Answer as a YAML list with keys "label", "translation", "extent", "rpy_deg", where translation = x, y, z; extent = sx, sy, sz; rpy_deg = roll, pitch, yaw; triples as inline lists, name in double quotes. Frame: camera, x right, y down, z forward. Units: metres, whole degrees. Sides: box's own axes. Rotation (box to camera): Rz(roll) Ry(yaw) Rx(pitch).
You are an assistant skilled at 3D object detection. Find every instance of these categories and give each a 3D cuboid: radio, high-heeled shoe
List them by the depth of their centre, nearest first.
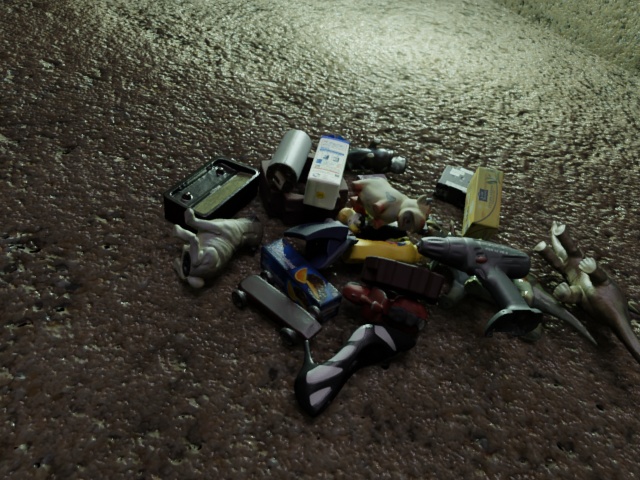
- label: "high-heeled shoe"
  translation: [0.073, 0.233, 0.951]
  extent: [0.249, 0.086, 0.145]
  rpy_deg: [-1, 49, -14]
- label: "radio"
  translation: [-0.254, -0.108, 1.266]
  extent: [0.131, 0.073, 0.229]
  rpy_deg: [25, 41, 15]

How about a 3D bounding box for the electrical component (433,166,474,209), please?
- label: "electrical component"
  translation: [0.388, -0.148, 1.492]
  extent: [0.115, 0.058, 0.134]
  rpy_deg: [27, 42, 14]

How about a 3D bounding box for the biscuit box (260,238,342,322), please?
- label: "biscuit box"
  translation: [-0.044, 0.081, 1.108]
  extent: [0.063, 0.059, 0.203]
  rpy_deg: [-23, 51, -35]

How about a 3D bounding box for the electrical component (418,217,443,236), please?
- label: "electrical component"
  translation: [0.265, -0.035, 1.354]
  extent: [0.094, 0.021, 0.063]
  rpy_deg: [9, 40, -5]

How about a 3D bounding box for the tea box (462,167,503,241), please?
- label: "tea box"
  translation: [0.408, -0.086, 1.350]
  extent: [0.068, 0.098, 0.169]
  rpy_deg: [14, 65, 2]

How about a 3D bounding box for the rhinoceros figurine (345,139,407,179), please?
- label: "rhinoceros figurine"
  translation: [0.141, -0.214, 1.475]
  extent: [0.190, 0.112, 0.073]
  rpy_deg: [7, 55, 12]

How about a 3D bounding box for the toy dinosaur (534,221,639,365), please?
- label: "toy dinosaur"
  translation: [0.591, 0.116, 1.143]
  extent: [0.198, 0.105, 0.472]
  rpy_deg: [32, 33, -23]

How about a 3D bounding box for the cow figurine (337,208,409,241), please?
- label: "cow figurine"
  translation: [0.126, -0.028, 1.279]
  extent: [0.167, 0.068, 0.098]
  rpy_deg: [4, 46, -9]

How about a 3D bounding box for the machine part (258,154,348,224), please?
- label: "machine part"
  translation: [-0.045, -0.128, 1.336]
  extent: [0.201, 0.087, 0.202]
  rpy_deg: [-4, 44, -18]

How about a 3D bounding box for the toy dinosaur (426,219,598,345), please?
- label: "toy dinosaur"
  translation: [0.392, 0.094, 1.170]
  extent: [0.405, 0.131, 0.192]
  rpy_deg: [26, 42, 6]

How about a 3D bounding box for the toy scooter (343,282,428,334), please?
- label: "toy scooter"
  translation: [0.133, 0.133, 1.030]
  extent: [0.184, 0.075, 0.135]
  rpy_deg: [22, 0, -6]

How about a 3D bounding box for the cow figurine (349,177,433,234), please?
- label: "cow figurine"
  translation: [0.168, -0.077, 1.221]
  extent: [0.127, 0.085, 0.195]
  rpy_deg: [-22, 43, -23]

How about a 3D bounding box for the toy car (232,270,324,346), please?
- label: "toy car"
  translation: [-0.082, 0.133, 1.042]
  extent: [0.202, 0.053, 0.089]
  rpy_deg: [32, 48, 28]

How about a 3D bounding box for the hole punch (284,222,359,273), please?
- label: "hole punch"
  translation: [-0.002, -0.003, 1.146]
  extent: [0.116, 0.092, 0.142]
  rpy_deg: [-40, 20, -22]

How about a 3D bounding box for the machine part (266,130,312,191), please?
- label: "machine part"
  translation: [-0.072, -0.191, 1.277]
  extent: [0.079, 0.079, 0.243]
  rpy_deg: [13, 39, 1]

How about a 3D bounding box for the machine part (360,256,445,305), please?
- label: "machine part"
  translation: [0.166, 0.081, 1.091]
  extent: [0.179, 0.179, 0.056]
  rpy_deg: [17, 82, 5]

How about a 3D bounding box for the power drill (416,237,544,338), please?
- label: "power drill"
  translation: [0.307, 0.081, 1.006]
  extent: [0.232, 0.086, 0.207]
  rpy_deg: [4, 38, -19]

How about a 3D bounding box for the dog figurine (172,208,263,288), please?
- label: "dog figurine"
  translation: [-0.196, 0.023, 1.121]
  extent: [0.190, 0.121, 0.172]
  rpy_deg: [6, 71, -34]
